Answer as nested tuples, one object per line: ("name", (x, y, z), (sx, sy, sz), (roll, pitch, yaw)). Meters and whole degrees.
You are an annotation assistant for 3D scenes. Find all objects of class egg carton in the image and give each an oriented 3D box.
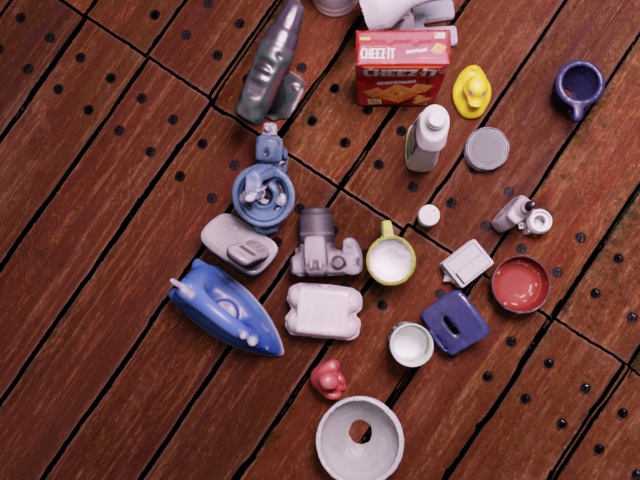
("egg carton", (0.008, 0.140, 1.129), (0.150, 0.069, 0.107), (4, 86, 4))

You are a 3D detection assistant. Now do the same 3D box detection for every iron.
("iron", (-0.179, 0.147, 1.104), (0.258, 0.141, 0.119), (37, 89, 6))

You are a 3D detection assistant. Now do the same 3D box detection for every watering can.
("watering can", (0.019, -0.525, 1.117), (0.173, 0.194, 0.101), (-19, 84, 2))

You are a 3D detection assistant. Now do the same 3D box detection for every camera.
("camera", (0.010, 0.004, 1.124), (0.143, 0.101, 0.137), (-3, 85, 4))

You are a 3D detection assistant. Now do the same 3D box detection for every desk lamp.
("desk lamp", (0.171, -0.451, 1.092), (0.203, 0.213, 0.118), (-7, 85, 3))

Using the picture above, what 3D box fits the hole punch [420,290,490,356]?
("hole punch", (0.257, 0.161, 1.101), (0.101, 0.091, 0.108), (-36, 84, 0))

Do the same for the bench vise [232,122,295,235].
("bench vise", (-0.118, -0.122, 1.082), (0.121, 0.220, 0.207), (-14, 85, 3))

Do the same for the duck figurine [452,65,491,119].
("duck figurine", (0.306, -0.302, 1.136), (0.077, 0.086, 0.105), (2, 86, 4))

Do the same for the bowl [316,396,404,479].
("bowl", (0.077, 0.381, 1.103), (0.167, 0.075, 0.167), (0, 86, 4))

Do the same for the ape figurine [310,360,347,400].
("ape figurine", (0.017, 0.271, 1.107), (0.076, 0.092, 0.078), (15, 87, 5))

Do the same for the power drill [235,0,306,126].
("power drill", (-0.084, -0.318, 1.101), (0.075, 0.208, 0.230), (25, 88, 6))

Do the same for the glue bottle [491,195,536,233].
("glue bottle", (0.371, -0.054, 1.069), (0.037, 0.173, 0.078), (44, 90, 6))

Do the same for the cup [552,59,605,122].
("cup", (0.492, -0.279, 1.118), (0.091, 0.095, 0.118), (3, 86, 4))

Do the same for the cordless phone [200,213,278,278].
("cordless phone", (-0.164, 0.007, 1.092), (0.147, 0.185, 0.094), (30, 88, 6))
